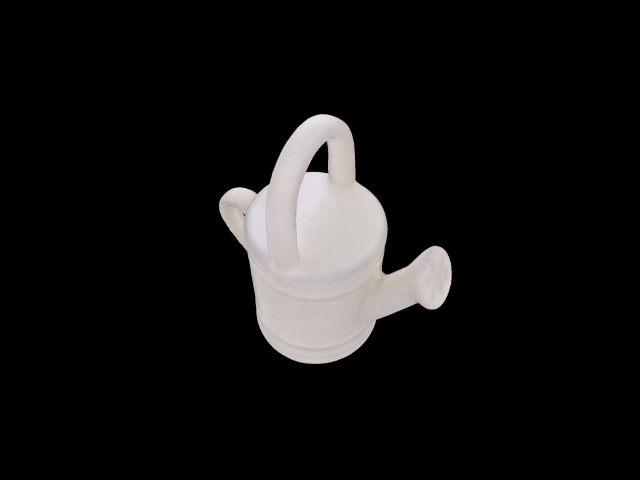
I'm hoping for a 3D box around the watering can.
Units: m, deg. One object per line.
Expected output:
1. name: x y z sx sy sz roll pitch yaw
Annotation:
1. watering can: 0.005 0.000 0.401 0.172 0.194 0.101 7 52 6
